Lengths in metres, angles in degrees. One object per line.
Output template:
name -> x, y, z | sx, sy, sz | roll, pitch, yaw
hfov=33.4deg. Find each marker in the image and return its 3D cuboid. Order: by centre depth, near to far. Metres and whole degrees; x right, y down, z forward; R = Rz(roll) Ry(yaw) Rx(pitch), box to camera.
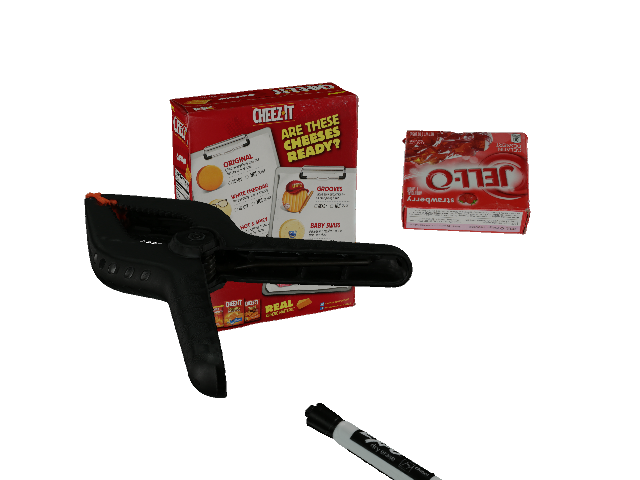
marker -> 0.038, 0.147, 0.737 | 0.121, 0.020, 0.020 | 29, 15, 29

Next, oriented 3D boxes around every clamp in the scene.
clamp -> -0.062, 0.011, 0.637 | 0.164, 0.036, 0.210 | -22, 35, -36

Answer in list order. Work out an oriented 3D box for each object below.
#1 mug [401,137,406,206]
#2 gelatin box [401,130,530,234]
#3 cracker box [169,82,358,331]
mug -> 0.145, -0.072, 1.218 | 0.117, 0.081, 0.093 | -10, 22, -38
gelatin box -> 0.104, -0.043, 0.763 | 0.089, 0.073, 0.030 | 2, -37, 6
cracker box -> -0.052, -0.032, 1.002 | 0.164, 0.214, 0.072 | -9, 23, -21
